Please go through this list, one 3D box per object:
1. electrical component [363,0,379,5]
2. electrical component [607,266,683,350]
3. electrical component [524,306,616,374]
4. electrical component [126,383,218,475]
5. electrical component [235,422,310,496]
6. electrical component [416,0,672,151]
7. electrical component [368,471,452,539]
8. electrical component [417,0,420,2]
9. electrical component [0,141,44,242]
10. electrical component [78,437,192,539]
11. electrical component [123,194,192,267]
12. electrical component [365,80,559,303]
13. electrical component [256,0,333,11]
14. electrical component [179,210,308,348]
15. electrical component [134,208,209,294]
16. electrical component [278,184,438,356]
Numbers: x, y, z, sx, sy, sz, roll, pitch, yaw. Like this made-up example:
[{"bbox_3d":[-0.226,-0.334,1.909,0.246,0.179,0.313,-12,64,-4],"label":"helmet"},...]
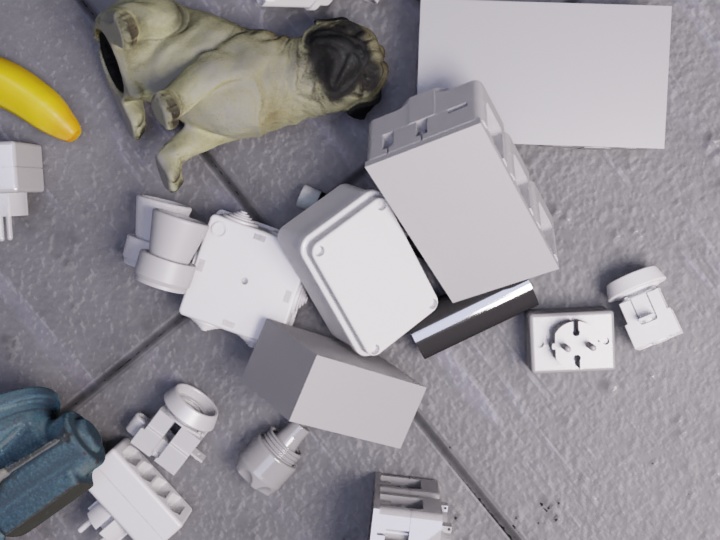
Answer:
[{"bbox_3d":[0.014,-0.254,0.838,0.043,0.043,0.081,29,94,0],"label":"electrical component"},{"bbox_3d":[0.224,0.030,0.843,0.048,0.066,0.055,-25,77,16],"label":"electrical component"},{"bbox_3d":[0.166,0.056,0.837,0.066,0.076,0.047,-3,93,2],"label":"electrical component"},{"bbox_3d":[-0.147,0.126,0.868,0.066,0.048,0.055,38,102,-1],"label":"electrical component"},{"bbox_3d":[-0.067,0.147,0.867,0.043,0.043,0.062,43,93,-1],"label":"electrical component"},{"bbox_3d":[0.137,-0.148,0.832,0.186,0.060,0.105,2,94,2],"label":"electrical component"},{"bbox_3d":[0.031,0.265,0.841,0.060,0.105,0.186,7,94,1],"label":"electrical component"},{"bbox_3d":[0.054,-0.234,0.840,0.040,0.040,0.046,28,100,0],"label":"electrical component"},{"bbox_3d":[-0.282,-0.061,0.849,0.047,0.065,0.076,-3,94,2],"label":"electrical component"},{"bbox_3d":[-0.195,0.194,0.872,0.076,0.047,0.083,-42,91,4],"label":"electrical component"},{"bbox_3d":[-0.162,-0.028,0.858,0.045,0.045,0.055,15,94,1],"label":"electrical component"},{"bbox_3d":[0.078,-0.057,0.799,0.089,0.061,0.150,-19,130,21],"label":"electrical component"},{"bbox_3d":[-0.047,-0.260,0.806,0.057,0.078,0.113,-6,76,-28],"label":"electrical component"},{"bbox_3d":[-0.089,0.007,0.856,0.100,0.048,0.099,19,94,1],"label":"electrical component"},{"bbox_3d":[-0.144,-0.014,0.817,0.045,0.045,0.055,18,94,1],"label":"electrical component"},{"bbox_3d":[0.000,0.000,0.820,0.078,0.057,0.113,-37,118,-16],"label":"electrical component"}]
